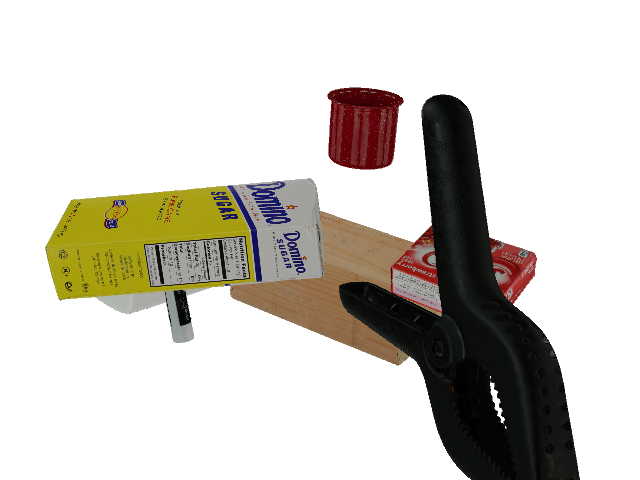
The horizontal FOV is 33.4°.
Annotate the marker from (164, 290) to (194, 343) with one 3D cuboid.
[{"bbox_3d":[-0.128,0.028,0.918,0.020,0.121,0.020,-8,13,2],"label":"marker"}]

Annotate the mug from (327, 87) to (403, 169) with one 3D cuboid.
[{"bbox_3d":[0.058,-0.140,1.318,0.093,0.081,0.117,16,25,27],"label":"mug"}]

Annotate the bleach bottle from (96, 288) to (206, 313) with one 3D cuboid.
[{"bbox_3d":[-0.157,0.022,1.302,0.103,0.068,0.250,26,28,39],"label":"bleach bottle"}]

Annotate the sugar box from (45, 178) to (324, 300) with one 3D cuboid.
[{"bbox_3d":[-0.087,-0.003,0.721,0.176,0.048,0.093,-8,23,1],"label":"sugar box"}]

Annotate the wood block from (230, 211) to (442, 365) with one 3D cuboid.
[{"bbox_3d":[0.015,0.037,1.078,0.206,0.091,0.090,20,32,30],"label":"wood block"}]

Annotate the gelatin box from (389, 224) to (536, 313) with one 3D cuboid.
[{"bbox_3d":[0.109,0.025,0.815,0.089,0.030,0.073,21,42,28],"label":"gelatin box"}]

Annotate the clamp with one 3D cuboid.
[{"bbox_3d":[0.074,0.042,0.534,0.036,0.165,0.210,-6,45,-25],"label":"clamp"}]
